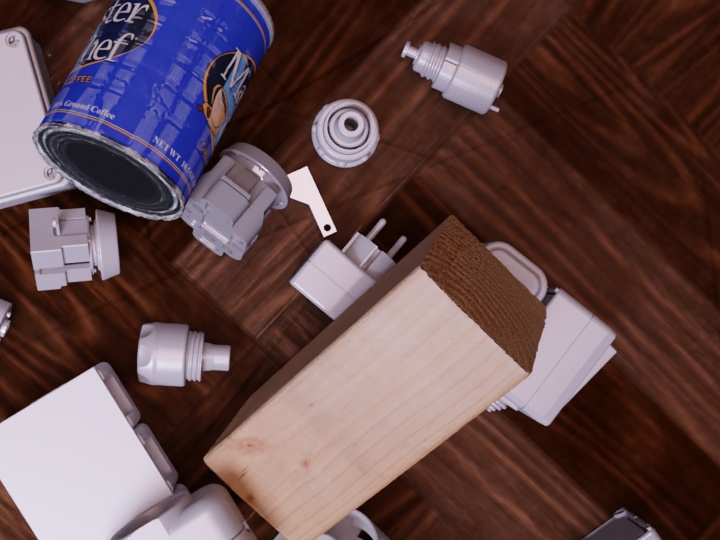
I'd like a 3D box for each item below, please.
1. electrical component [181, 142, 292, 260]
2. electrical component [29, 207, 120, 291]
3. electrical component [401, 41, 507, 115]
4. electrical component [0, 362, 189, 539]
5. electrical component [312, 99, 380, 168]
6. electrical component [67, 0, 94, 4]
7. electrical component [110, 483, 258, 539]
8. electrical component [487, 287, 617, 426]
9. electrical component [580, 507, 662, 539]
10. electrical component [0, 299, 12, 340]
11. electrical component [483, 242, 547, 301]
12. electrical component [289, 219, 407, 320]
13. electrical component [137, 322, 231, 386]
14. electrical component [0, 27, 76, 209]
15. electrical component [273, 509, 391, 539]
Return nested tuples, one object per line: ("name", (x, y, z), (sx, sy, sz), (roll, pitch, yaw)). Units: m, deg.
("electrical component", (-0.083, -0.049, 0.728), (0.058, 0.078, 0.057), (37, 68, 0))
("electrical component", (-0.192, -0.016, 0.727), (0.055, 0.066, 0.048), (-5, 55, -13))
("electrical component", (0.067, -0.139, 0.754), (0.078, 0.040, 0.040), (23, 88, -5))
("electrical component", (-0.173, 0.149, 0.725), (0.089, 0.062, 0.150), (-31, 93, -4))
("electrical component", (-0.008, -0.096, 0.737), (0.048, 0.062, 0.048), (0, 91, -5))
("electrical component", (-0.190, -0.214, 0.724), (0.048, 0.066, 0.055), (-2, 89, -49))
("electrical component", (-0.116, 0.178, 0.670), (0.095, 0.054, 0.059), (-31, 93, -4))
("electrical component", (0.126, 0.066, 0.750), (0.061, 0.062, 0.096), (38, 87, -4))
("electrical component", (0.174, 0.224, 0.756), (0.096, 0.062, 0.061), (-34, 93, -4))
("electrical component", (-0.270, 0.028, 0.727), (0.065, 0.044, 0.044), (23, 88, -10))
("electrical component", (0.080, 0.029, 0.747), (0.054, 0.059, 0.095), (38, 87, -4))
("electrical component", (0.000, 0.000, 0.746), (0.066, 0.047, 0.076), (40, 87, -4))
("electrical component", (-0.120, 0.059, 0.738), (0.062, 0.043, 0.043), (4, 90, -6))
("electrical component", (-0.257, -0.094, 0.719), (0.109, 0.056, 0.108), (-16, 92, -5))
("electrical component", (-0.018, 0.212, 0.724), (0.099, 0.099, 0.064), (-34, 127, -4))
